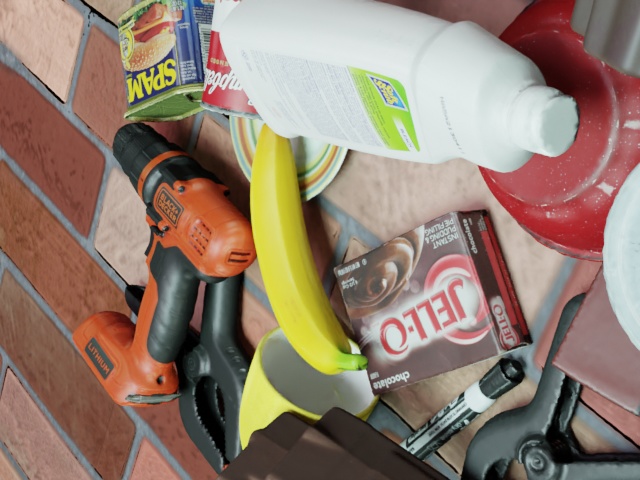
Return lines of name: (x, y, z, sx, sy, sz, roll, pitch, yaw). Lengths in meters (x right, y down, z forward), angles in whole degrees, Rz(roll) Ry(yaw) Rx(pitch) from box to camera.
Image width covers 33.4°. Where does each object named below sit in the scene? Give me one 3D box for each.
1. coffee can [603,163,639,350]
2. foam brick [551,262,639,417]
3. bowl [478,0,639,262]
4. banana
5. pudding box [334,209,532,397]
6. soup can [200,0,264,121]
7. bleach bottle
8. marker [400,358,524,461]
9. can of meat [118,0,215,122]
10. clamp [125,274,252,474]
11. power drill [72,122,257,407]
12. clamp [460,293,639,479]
coffee can: (0.202, 0.003, 0.450, 0.103, 0.140, 0.103, 7, 100, 47)
foam brick: (0.162, 0.045, 0.542, 0.051, 0.053, 0.078, 28, 92, 30)
bowl: (0.135, -0.066, 0.578, 0.162, 0.055, 0.162, 8, 100, 46)
banana: (-0.013, 0.014, 0.724, 0.070, 0.037, 0.198, -45, 55, 39)
pudding box: (0.069, 0.041, 0.673, 0.114, 0.039, 0.090, -28, 74, 45)
soup can: (-0.040, -0.136, 0.718, 0.069, 0.068, 0.102, 22, 109, 44)
bleach bottle: (0.043, -0.082, 0.588, 0.251, 0.068, 0.102, 27, 157, 51)
marker: (0.087, 0.111, 0.676, 0.121, 0.020, 0.020, -49, 60, 39)
can of meat: (-0.114, -0.145, 0.837, 0.102, 0.057, 0.084, -12, 84, 48)
clamp: (-0.095, 0.097, 0.859, 0.165, 0.036, 0.210, -27, 71, 46)
power drill: (-0.134, 0.020, 0.833, 0.185, 0.057, 0.188, 45, 121, 41)
clamp: (0.133, 0.113, 0.615, 0.172, 0.039, 0.120, -39, 60, 35)
